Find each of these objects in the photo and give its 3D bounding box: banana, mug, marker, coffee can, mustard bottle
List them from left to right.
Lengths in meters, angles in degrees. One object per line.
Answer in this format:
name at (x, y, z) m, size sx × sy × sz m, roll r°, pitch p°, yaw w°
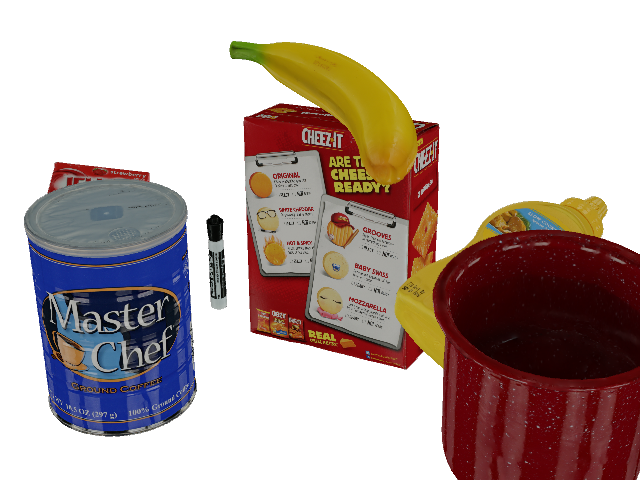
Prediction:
coffee can at (-0.137, 0.043, 0.710) m, size 0.103 × 0.140 × 0.103 m, roll 0°, pitch 27°, yaw 0°
marker at (-0.117, 0.024, 1.207) m, size 0.020 × 0.121 × 0.020 m, roll 0°, pitch 33°, yaw 0°
banana at (0.014, -0.084, 0.671) m, size 0.069 × 0.037 × 0.198 m, roll -18°, pitch 36°, yaw -24°
mustard bottle at (0.153, 0.023, 0.812) m, size 0.191 × 0.058 × 0.096 m, roll -37°, pitch 62°, yaw -25°
mug at (0.101, 0.056, 0.416) m, size 0.117 × 0.081 × 0.093 m, roll 8°, pitch 37°, yaw 13°

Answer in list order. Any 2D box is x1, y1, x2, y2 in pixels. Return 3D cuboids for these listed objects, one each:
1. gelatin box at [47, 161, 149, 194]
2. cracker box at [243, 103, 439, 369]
gelatin box at (-0.205, -0.034, 0.976) m, size 0.089 × 0.073 × 0.030 m, roll 7°, pitch -43°, yaw -6°
cracker box at (0.019, -0.007, 0.961) m, size 0.164 × 0.214 × 0.072 m, roll 11°, pitch 24°, yaw 26°
